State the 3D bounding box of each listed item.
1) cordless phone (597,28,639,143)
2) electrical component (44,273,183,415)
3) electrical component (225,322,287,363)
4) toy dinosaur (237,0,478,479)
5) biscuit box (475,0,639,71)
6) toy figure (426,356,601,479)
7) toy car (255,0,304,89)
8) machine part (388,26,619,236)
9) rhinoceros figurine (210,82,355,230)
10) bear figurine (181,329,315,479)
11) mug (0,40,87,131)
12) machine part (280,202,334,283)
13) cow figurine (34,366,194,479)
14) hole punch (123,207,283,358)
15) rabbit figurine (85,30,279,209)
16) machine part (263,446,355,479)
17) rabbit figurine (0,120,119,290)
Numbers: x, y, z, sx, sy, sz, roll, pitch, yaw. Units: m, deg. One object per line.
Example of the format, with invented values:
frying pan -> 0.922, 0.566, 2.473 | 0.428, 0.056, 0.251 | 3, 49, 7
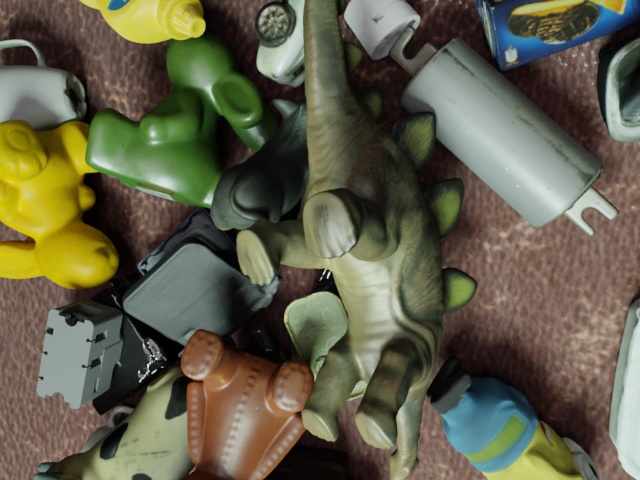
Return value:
cordless phone -> 0.287, -0.138, 0.381 | 0.147, 0.184, 0.088 | -18, 88, 15
electrical component -> -0.232, 0.120, 0.595 | 0.134, 0.058, 0.115 | -38, 85, 14
electrical component -> -0.066, 0.131, 0.563 | 0.063, 0.021, 0.093 | -22, 118, -1
toy dinosaur -> 0.036, -0.015, 0.418 | 0.105, 0.198, 0.470 | 1, 110, 37
biscuit box -> 0.236, -0.208, 0.436 | 0.203, 0.059, 0.062 | -17, 131, 14
toy figure -> 0.175, 0.190, 0.498 | 0.180, 0.082, 0.089 | 39, 122, -1
toy car -> 0.005, -0.236, 0.491 | 0.056, 0.073, 0.201 | 35, 103, 10
machine part -> 0.155, -0.093, 0.471 | 0.243, 0.079, 0.079 | 43, 103, 5
rhinoceros figurine -> -0.027, -0.076, 0.483 | 0.073, 0.112, 0.190 | 27, 57, 19
bear figurine -> -0.087, 0.193, 0.470 | 0.120, 0.131, 0.196 | 20, 69, 7
mug -> -0.311, -0.159, 0.576 | 0.107, 0.081, 0.109 | -4, 85, 3
machine part -> -0.001, -0.002, 0.525 | 0.139, 0.084, 0.039 | 34, 131, 19
cow figurine -> -0.184, 0.213, 0.527 | 0.127, 0.085, 0.195 | 42, 68, -10
hole punch -> -0.124, 0.041, 0.555 | 0.142, 0.092, 0.115 | -41, 119, 11
rabbit figurine -> -0.122, -0.124, 0.515 | 0.159, 0.121, 0.170 | 15, 84, 13
machine part -> -0.042, 0.325, 0.560 | 0.201, 0.087, 0.201 | 1, 98, 12
rabbit figurine -> -0.284, -0.019, 0.559 | 0.162, 0.122, 0.173 | -34, 89, 19
